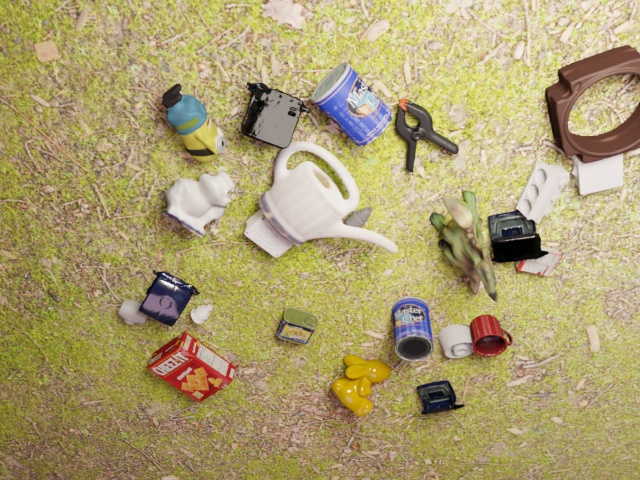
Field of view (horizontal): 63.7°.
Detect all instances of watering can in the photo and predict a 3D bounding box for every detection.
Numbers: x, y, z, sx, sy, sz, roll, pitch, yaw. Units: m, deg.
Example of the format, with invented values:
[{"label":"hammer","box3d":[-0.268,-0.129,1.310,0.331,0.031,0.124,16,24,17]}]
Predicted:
[{"label":"watering can","box3d":[0.004,-0.060,1.188,0.222,0.106,0.346,-35,99,24]}]

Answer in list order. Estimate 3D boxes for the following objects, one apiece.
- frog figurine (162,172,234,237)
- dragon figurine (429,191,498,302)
[{"label":"frog figurine","box3d":[-0.283,-0.103,1.218,0.137,0.123,0.160,37,85,-12]},{"label":"dragon figurine","box3d":[0.348,0.045,1.182,0.122,0.248,0.403,-20,121,13]}]
